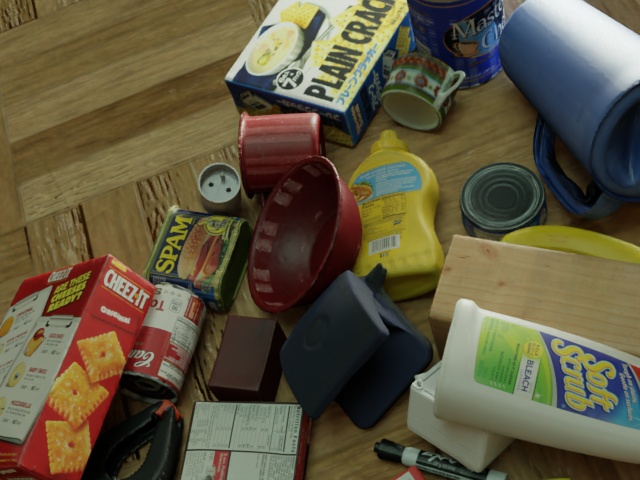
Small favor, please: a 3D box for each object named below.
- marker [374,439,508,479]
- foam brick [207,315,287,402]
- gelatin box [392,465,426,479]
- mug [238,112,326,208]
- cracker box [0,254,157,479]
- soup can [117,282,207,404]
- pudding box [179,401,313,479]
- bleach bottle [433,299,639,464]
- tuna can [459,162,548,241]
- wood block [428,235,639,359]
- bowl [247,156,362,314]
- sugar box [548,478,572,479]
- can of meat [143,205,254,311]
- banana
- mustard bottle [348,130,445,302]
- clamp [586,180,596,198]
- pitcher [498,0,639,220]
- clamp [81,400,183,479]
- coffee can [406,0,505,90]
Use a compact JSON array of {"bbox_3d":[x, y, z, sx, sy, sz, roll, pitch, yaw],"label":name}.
[{"bbox_3d":[0.104,0.198,0.937,0.121,0.020,0.020,12,61,22],"label":"marker"},{"bbox_3d":[-0.067,0.118,1.018,0.053,0.051,0.078,5,59,17],"label":"foam brick"},{"bbox_3d":[0.066,0.248,0.908,0.089,0.030,0.073,-33,56,-7],"label":"gelatin box"},{"bbox_3d":[-0.037,-0.080,1.128,0.081,0.093,0.117,-3,86,7],"label":"mug"},{"bbox_3d":[-0.258,0.131,1.013,0.165,0.072,0.213,-14,48,44],"label":"cracker box"},{"bbox_3d":[-0.156,0.101,1.043,0.069,0.068,0.102,5,59,18],"label":"soup can"},{"bbox_3d":[-0.067,0.194,0.976,0.113,0.039,0.090,0,57,13],"label":"pudding box"},{"bbox_3d":[0.223,0.123,0.855,0.251,0.068,0.102,12,54,11],"label":"bleach bottle"},{"bbox_3d":[0.182,-0.035,1.063,0.086,0.033,0.086,-7,56,10],"label":"tuna can"},{"bbox_3d":[0.212,0.070,0.950,0.206,0.091,0.090,10,60,20],"label":"wood block"},{"bbox_3d":[-0.007,0.001,1.049,0.162,0.055,0.162,-37,43,44],"label":"bowl"},{"bbox_3d":[0.171,0.283,0.848,0.093,0.048,0.176,-9,58,8],"label":"sugar box"},{"bbox_3d":[-0.123,0.020,1.097,0.084,0.057,0.102,8,60,17],"label":"can of meat"},{"bbox_3d":[0.255,0.021,0.999,0.198,0.037,0.069,12,48,16],"label":"banana"},{"bbox_3d":[0.073,-0.033,1.075,0.096,0.058,0.191,-16,53,22],"label":"mustard bottle"},{"bbox_3d":[0.326,-0.097,1.064,0.120,0.039,0.171,-2,52,15],"label":"clamp"},{"bbox_3d":[0.263,-0.142,1.038,0.149,0.145,0.243,-25,36,-2],"label":"pitcher"},{"bbox_3d":[-0.189,0.240,0.973,0.165,0.036,0.209,25,63,38],"label":"clamp"},{"bbox_3d":[0.147,-0.246,1.148,0.103,0.140,0.103,-7,55,10],"label":"coffee can"}]
